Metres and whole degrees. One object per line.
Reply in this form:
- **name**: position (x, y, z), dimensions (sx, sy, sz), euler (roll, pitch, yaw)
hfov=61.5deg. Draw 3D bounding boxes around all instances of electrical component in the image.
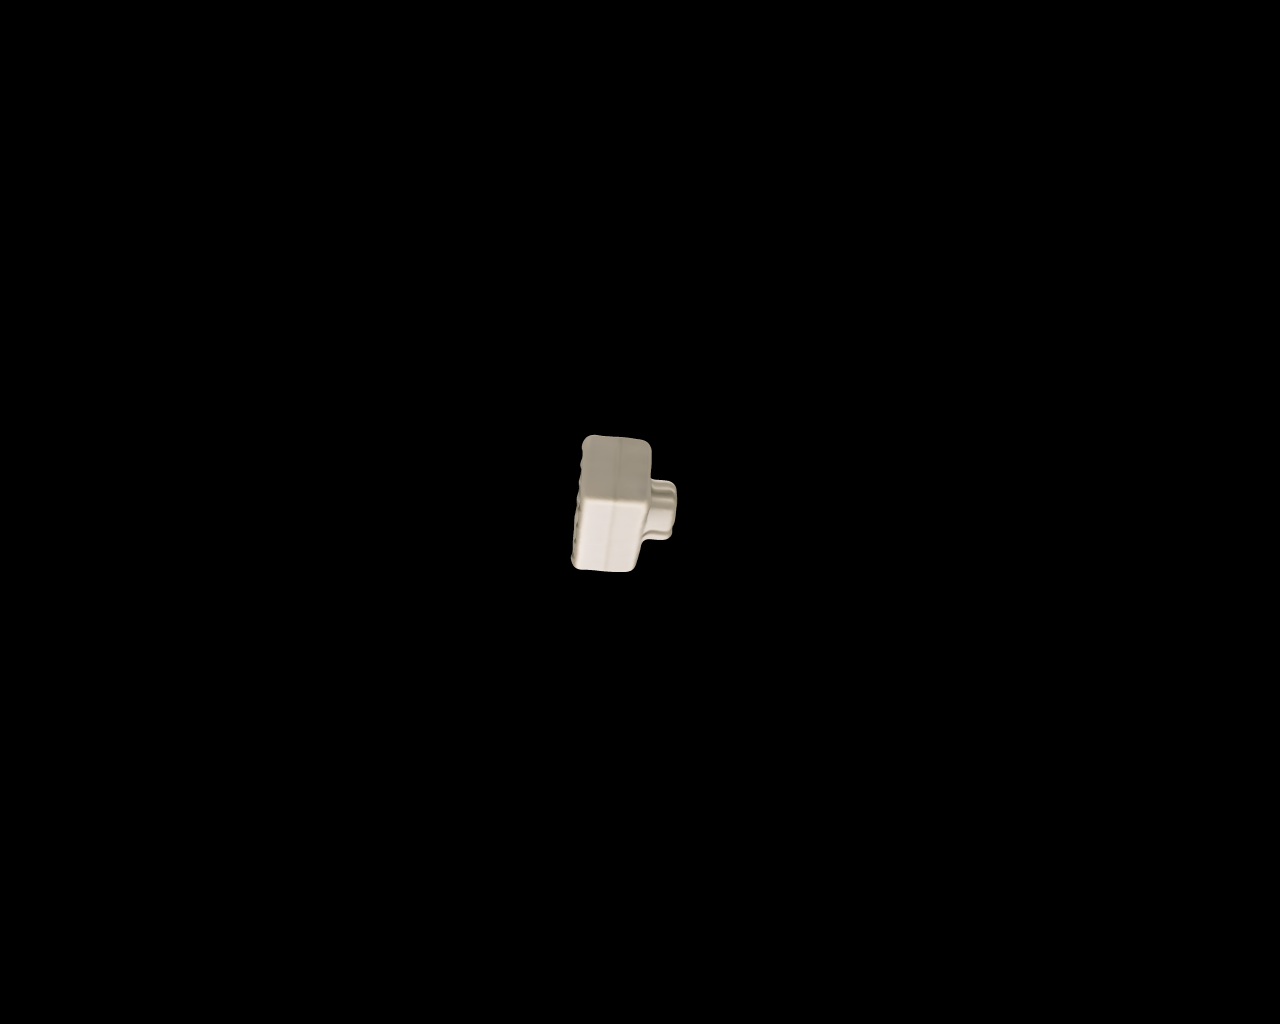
- **electrical component**: position (0.001, -0.003, 0.650), dimensions (0.076, 0.047, 0.083), euler (3, -33, -5)
